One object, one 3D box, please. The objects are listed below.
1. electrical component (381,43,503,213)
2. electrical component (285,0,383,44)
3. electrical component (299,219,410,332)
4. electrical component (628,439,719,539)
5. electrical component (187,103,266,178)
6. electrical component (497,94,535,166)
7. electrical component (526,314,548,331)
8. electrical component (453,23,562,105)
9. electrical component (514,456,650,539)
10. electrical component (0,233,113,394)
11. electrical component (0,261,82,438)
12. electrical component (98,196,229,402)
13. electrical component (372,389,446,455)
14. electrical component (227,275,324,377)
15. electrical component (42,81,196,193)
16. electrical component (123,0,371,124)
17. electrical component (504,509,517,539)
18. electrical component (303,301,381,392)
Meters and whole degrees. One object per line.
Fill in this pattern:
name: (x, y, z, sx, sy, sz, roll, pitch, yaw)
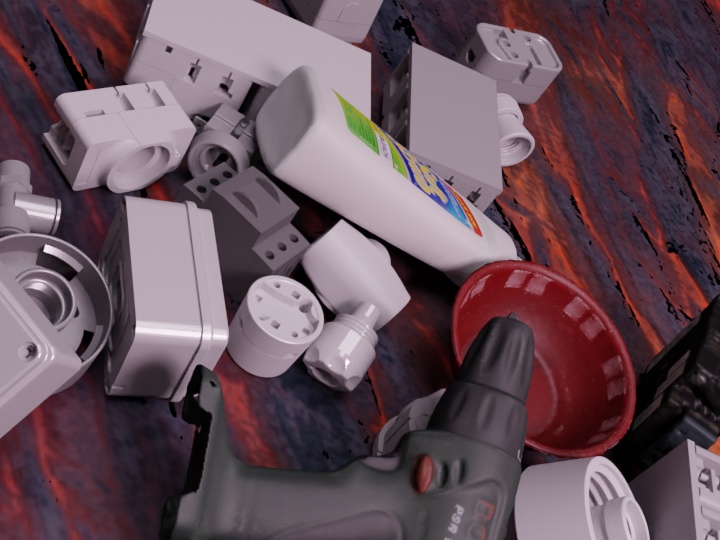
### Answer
electrical component: (0.068, -0.115, 0.939, 0.089, 0.061, 0.150, 21, 44, -17)
electrical component: (-0.032, -0.260, 1.007, 0.062, 0.061, 0.096, -3, 47, -36)
electrical component: (0.000, 0.000, 0.801, 0.077, 0.044, 0.079, 49, 24, -5)
electrical component: (0.226, 0.208, 0.735, 0.062, 0.089, 0.150, 25, 43, -13)
electrical component: (-0.102, -0.090, 0.815, 0.066, 0.048, 0.055, 32, 34, -6)
electrical component: (0.135, -0.132, 1.012, 0.045, 0.045, 0.055, 6, 50, -30)
electrical component: (0.140, 0.041, 0.871, 0.061, 0.035, 0.035, -16, 61, -20)
electrical component: (0.144, -0.200, 1.069, 0.095, 0.059, 0.053, 3, 52, -33)
electrical component: (0.154, 0.174, 0.706, 0.108, 0.060, 0.108, 38, 41, -43)
electrical component: (-0.201, 0.028, 0.646, 0.099, 0.064, 0.099, 17, 58, -29)
electrical component: (-0.224, 0.043, 0.564, 0.109, 0.056, 0.108, -41, 78, -4)
electrical component: (-0.126, 0.018, 0.677, 0.057, 0.078, 0.113, 7, 50, -26)
electrical component: (0.053, 0.124, 0.722, 0.080, 0.051, 0.080, 19, 45, -20)
electrical component: (-0.059, 0.039, 0.725, 0.055, 0.047, 0.055, 19, 45, -20)
electrical component: (-0.169, -0.093, 0.767, 0.089, 0.050, 0.055, -18, 64, -42)
electrical component: (-0.088, -0.160, 0.870, 0.186, 0.060, 0.105, 21, 40, -18)
electrical component: (0.103, 0.186, 0.713, 0.035, 0.035, 0.061, 20, 46, -19)
electrical component: (-0.008, 0.050, 0.744, 0.043, 0.043, 0.062, 35, 63, -2)
